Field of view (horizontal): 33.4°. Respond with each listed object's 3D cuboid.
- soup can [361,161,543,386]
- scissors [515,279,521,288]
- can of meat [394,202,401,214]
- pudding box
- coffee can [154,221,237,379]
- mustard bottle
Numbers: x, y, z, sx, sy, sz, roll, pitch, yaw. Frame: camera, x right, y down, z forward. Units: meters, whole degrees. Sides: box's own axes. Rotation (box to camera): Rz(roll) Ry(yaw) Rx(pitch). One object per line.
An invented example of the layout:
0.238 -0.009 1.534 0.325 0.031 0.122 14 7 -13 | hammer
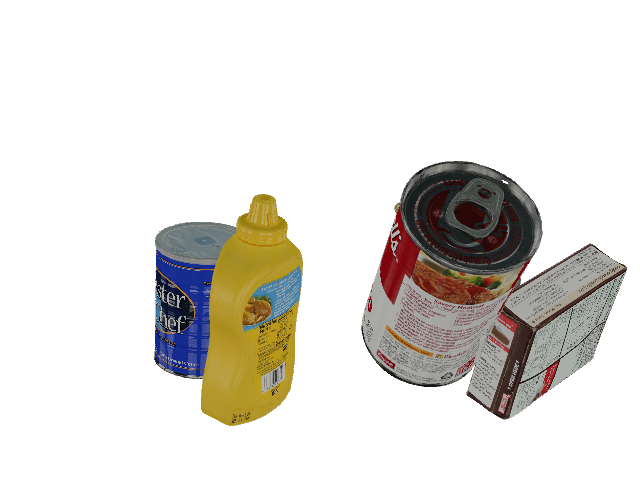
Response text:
0.062 0.019 0.533 0.068 0.068 0.102 0 -39 -12 | soup can
0.158 0.050 1.286 0.201 0.016 0.096 -9 39 -37 | scissors
0.120 0.011 1.017 0.102 0.084 0.057 17 29 34 | can of meat
0.158 0.063 0.744 0.113 0.090 0.039 -27 49 -38 | pudding box
-0.127 0.063 1.147 0.103 0.140 0.103 4 22 -2 | coffee can
-0.054 0.053 0.885 0.058 0.192 0.096 22 29 30 | mustard bottle
